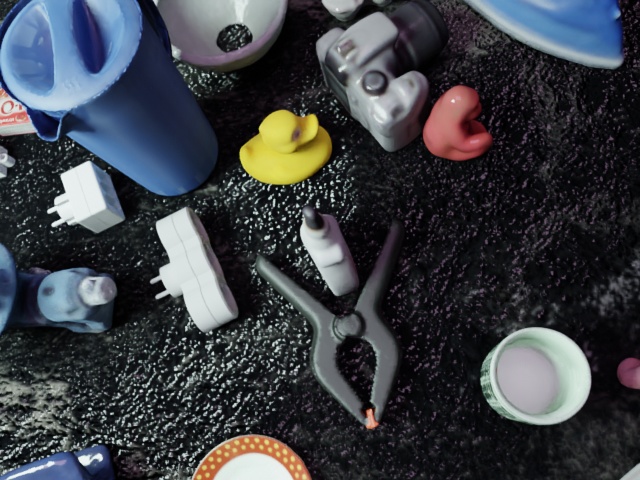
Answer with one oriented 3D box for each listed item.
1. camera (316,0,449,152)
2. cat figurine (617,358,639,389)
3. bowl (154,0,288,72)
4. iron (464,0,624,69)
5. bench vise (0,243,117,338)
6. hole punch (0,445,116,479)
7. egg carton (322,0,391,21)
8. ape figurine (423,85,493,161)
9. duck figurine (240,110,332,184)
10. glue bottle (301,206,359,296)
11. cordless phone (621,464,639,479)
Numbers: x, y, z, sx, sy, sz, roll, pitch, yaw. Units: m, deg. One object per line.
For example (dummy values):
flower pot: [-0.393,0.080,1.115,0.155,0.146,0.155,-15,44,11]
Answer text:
camera: [0.082,-0.198,0.630,0.137,0.101,0.143,-37,72,-2]
cat figurine: [0.338,0.098,0.497,0.128,0.118,0.067,-41,72,-4]
bowl: [-0.114,-0.267,0.694,0.167,0.075,0.167,-2,74,8]
iron: [0.243,-0.303,0.613,0.119,0.141,0.258,-42,72,-4]
bench vise: [-0.319,0.040,0.563,0.207,0.220,0.121,-22,72,2]
hole punch: [-0.256,0.263,0.557,0.108,0.091,0.101,-23,72,2]
egg carton: [0.035,-0.344,0.696,0.107,0.069,0.150,-23,72,2]
ape figurine: [0.147,-0.129,0.605,0.076,0.092,0.078,-11,73,6]
duck figurine: [-0.043,-0.110,0.632,0.104,0.086,0.077,-14,72,5]
glue bottle: [0.005,0.002,0.547,0.037,0.173,0.078,-24,72,2]
cordless phone: [0.295,0.225,0.432,0.147,0.185,0.094,-40,72,-4]
